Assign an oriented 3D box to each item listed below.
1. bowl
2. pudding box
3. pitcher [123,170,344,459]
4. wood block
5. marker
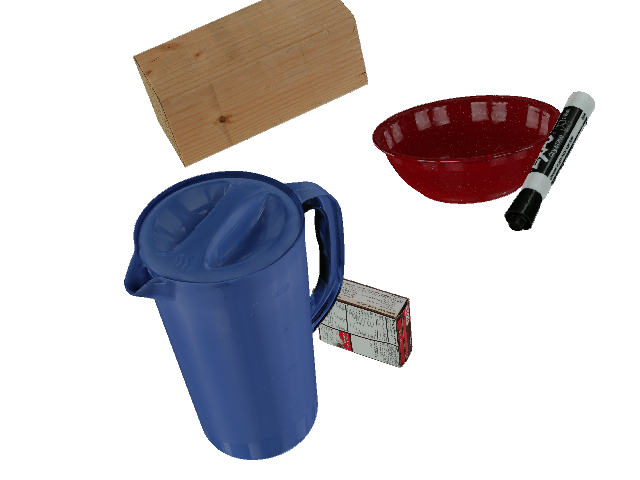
[{"bbox_3d":[0.128,-0.074,0.917,0.162,0.055,0.162,-8,24,3],"label":"bowl"},{"bbox_3d":[0.050,0.093,1.248,0.114,0.090,0.039,15,47,22],"label":"pudding box"},{"bbox_3d":[-0.058,0.067,0.897,0.149,0.243,0.145,2,43,11],"label":"pitcher"},{"bbox_3d":[-0.068,-0.170,1.069,0.206,0.091,0.090,-25,47,-9],"label":"wood block"},{"bbox_3d":[0.154,-0.053,0.718,0.020,0.121,0.020,25,-29,15],"label":"marker"}]
